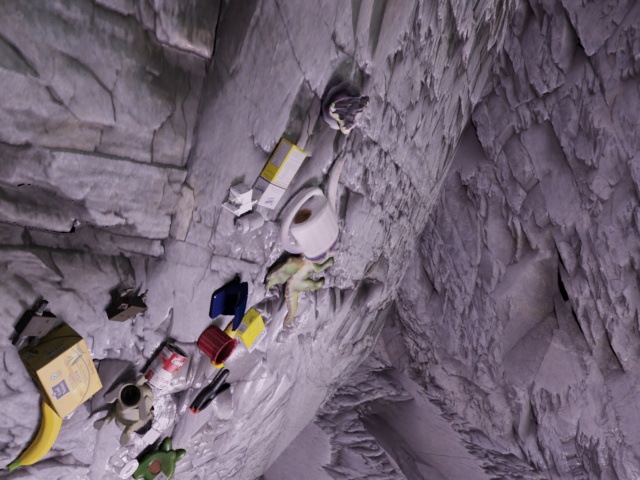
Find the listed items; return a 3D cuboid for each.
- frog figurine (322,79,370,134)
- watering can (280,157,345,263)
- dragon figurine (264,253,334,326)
[{"bbox_3d":[0.065,-0.367,1.395,0.162,0.122,0.135,-96,-162,-65],"label":"frog figurine"},{"bbox_3d":[0.005,-0.080,1.590,0.353,0.104,0.219,-51,136,-27],"label":"watering can"},{"bbox_3d":[-0.099,0.126,1.732,0.242,0.124,0.407,13,107,-49],"label":"dragon figurine"}]
